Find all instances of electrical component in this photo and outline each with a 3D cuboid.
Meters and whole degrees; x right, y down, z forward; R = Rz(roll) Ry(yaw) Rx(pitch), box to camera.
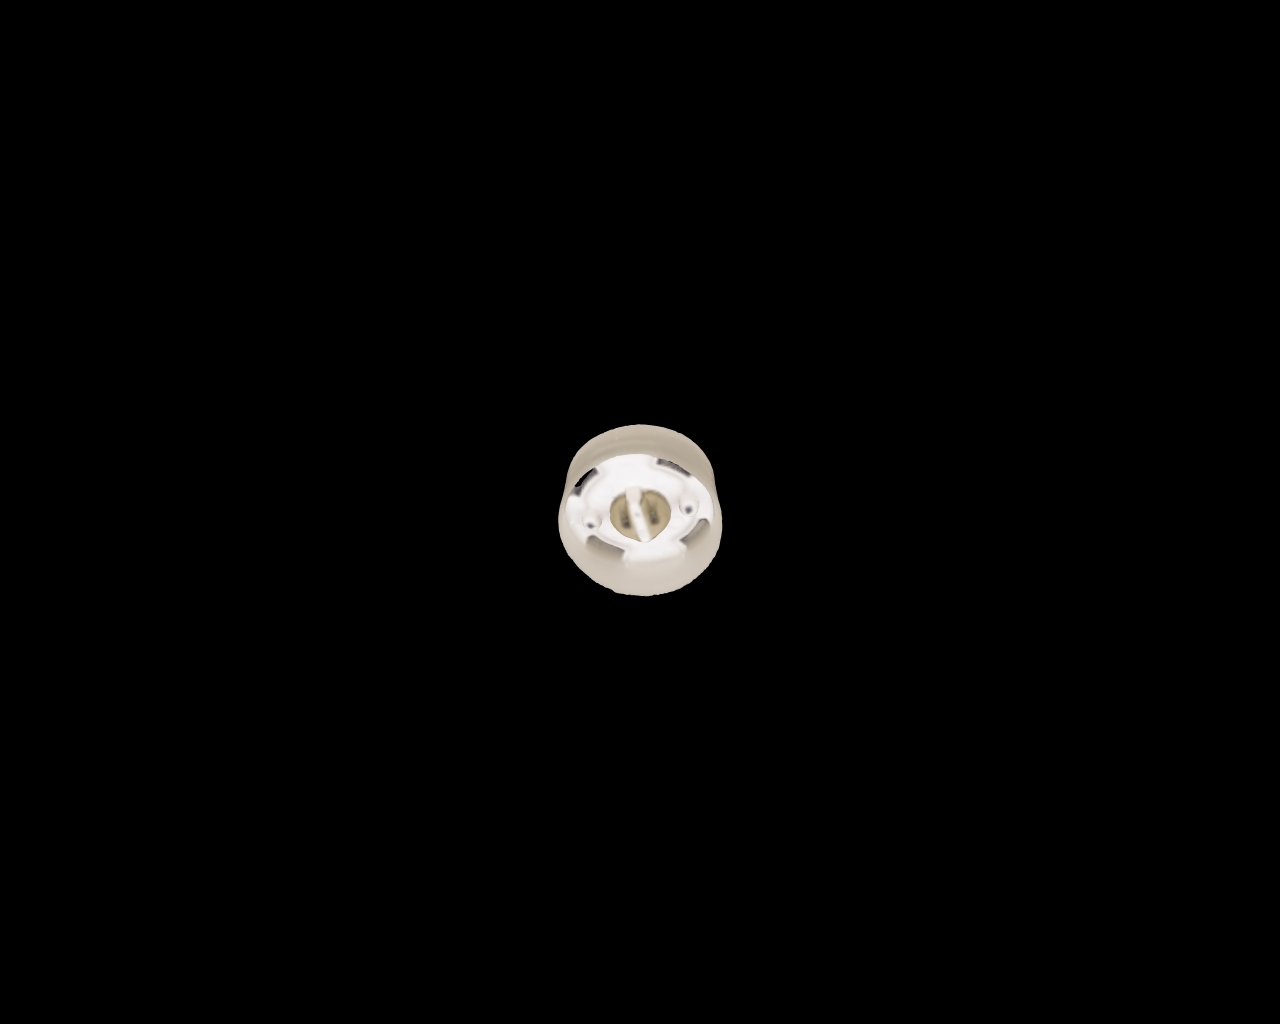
[{"bbox_3d":[0.001,-0.003,0.650,0.099,0.099,0.064,0,44,0],"label":"electrical component"}]
